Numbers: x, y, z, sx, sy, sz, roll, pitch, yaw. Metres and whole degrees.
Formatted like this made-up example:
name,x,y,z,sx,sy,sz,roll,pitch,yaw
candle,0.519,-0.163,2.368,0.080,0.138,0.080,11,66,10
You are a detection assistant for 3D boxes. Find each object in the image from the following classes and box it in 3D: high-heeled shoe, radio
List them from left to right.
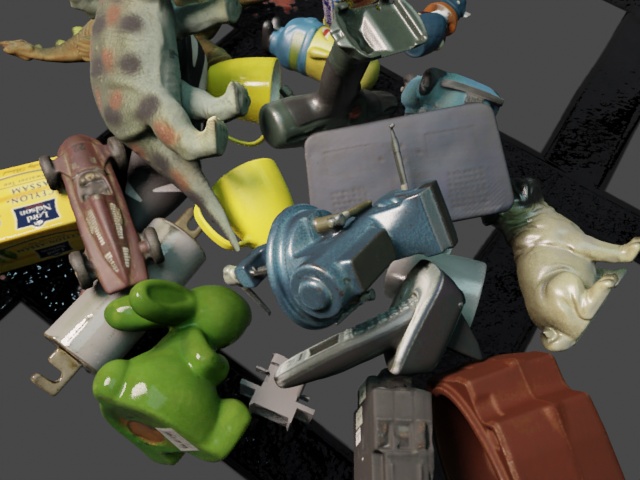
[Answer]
name,x,y,z,sx,sy,sz,roll,pitch,yaw
high-heeled shoe,-0.189,-0.140,0.652,0.086,0.145,0.249,9,59,-1
radio,0.097,-0.077,0.634,0.230,0.073,0.131,-10,93,3

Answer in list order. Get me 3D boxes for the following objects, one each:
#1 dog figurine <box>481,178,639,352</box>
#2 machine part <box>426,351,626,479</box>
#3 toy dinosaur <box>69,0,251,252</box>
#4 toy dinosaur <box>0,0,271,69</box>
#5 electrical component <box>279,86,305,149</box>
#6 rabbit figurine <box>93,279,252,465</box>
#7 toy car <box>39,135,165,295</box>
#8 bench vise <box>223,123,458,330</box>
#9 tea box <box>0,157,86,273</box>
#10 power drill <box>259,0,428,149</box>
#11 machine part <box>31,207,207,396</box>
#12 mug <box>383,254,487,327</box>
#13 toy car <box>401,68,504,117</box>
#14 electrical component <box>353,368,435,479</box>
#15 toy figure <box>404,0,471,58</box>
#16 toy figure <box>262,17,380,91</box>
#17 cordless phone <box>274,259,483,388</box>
name,x,y,z,sx,sy,sz,roll,pitch,yaw
dog figurine,0.257,0.022,0.653,0.191,0.121,0.172,33,58,27
machine part,0.169,0.203,0.460,0.087,0.201,0.201,-17,78,-8
toy dinosaur,-0.185,-0.185,0.581,0.192,0.131,0.404,-3,88,20
toy dinosaur,-0.201,-0.325,0.768,0.471,0.105,0.199,-17,56,-18
electrical component,-0.030,-0.167,0.738,0.094,0.021,0.063,48,56,-6
rabbit figurine,-0.138,0.108,0.528,0.159,0.121,0.170,44,43,-19
toy car,-0.229,-0.035,0.559,0.089,0.053,0.202,-18,58,-21
bench vise,0.004,0.007,0.541,0.128,0.241,0.224,59,40,-21
tea box,-0.322,-0.034,0.622,0.170,0.068,0.098,-19,65,-17
power drill,0.044,-0.196,0.656,0.232,0.207,0.086,-23,82,-28
machine part,-0.204,0.060,0.579,0.079,0.079,0.243,30,62,10
mug,0.126,0.063,0.621,0.107,0.080,0.109,17,70,15
toy car,0.159,-0.167,0.725,0.109,0.162,0.102,15,98,-21
electrical component,0.068,0.194,0.514,0.058,0.114,0.134,6,62,-6
toy figure,0.184,-0.347,0.859,0.058,0.064,0.154,10,47,42
toy figure,0.002,-0.269,0.784,0.180,0.089,0.082,21,62,15
cordless phone,0.048,0.093,0.521,0.184,0.146,0.088,-22,93,4
